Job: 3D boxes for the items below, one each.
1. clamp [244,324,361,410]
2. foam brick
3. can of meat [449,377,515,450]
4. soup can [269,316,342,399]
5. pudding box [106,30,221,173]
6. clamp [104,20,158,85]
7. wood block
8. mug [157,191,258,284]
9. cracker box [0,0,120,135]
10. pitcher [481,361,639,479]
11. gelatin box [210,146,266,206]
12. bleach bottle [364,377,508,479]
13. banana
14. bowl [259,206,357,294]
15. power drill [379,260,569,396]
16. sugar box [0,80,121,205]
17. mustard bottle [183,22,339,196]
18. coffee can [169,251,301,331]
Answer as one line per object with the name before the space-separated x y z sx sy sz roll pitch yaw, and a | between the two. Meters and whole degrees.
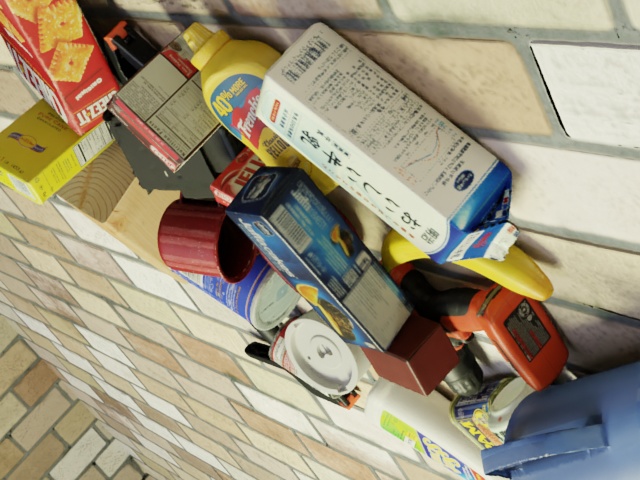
clamp | -0.035 0.174 1.509 0.210 0.036 0.165 36 157 13
foam brick | 0.086 0.107 1.028 0.078 0.053 0.051 17 144 54
can of meat | 0.202 0.195 1.141 0.102 0.057 0.084 44 155 -7
soup can | -0.006 0.152 1.382 0.102 0.068 0.068 30 155 25
pudding box | -0.130 -0.133 1.001 0.090 0.113 0.039 45 154 -9
clamp | -0.180 -0.156 1.136 0.120 0.039 0.171 -1 133 44
wood block | -0.211 -0.035 1.271 0.090 0.091 0.206 29 171 28
mug | -0.125 -0.014 1.162 0.082 0.093 0.117 7 118 26
cracker box | -0.298 -0.233 1.101 0.164 0.072 0.213 44 163 37
pitcher | 0.255 0.167 0.895 0.145 0.149 0.243 41 155 0
gelatin box | -0.051 -0.061 1.036 0.073 0.089 0.030 29 155 29
bleach bottle | 0.173 0.247 1.275 0.251 0.068 0.102 32 156 16
banana | 0.120 0.012 0.955 0.198 0.037 0.069 6 131 48
bowl | -0.007 0.001 1.115 0.162 0.055 0.162 39 157 19
power drill | 0.149 0.095 1.039 0.184 0.057 0.188 52 155 -23
sugar box | -0.279 -0.123 1.178 0.093 0.176 0.048 28 154 30
mustard bottle | -0.048 -0.121 0.958 0.191 0.058 0.096 45 142 -6
coffee can | -0.096 0.028 1.254 0.140 0.102 0.103 31 156 25
